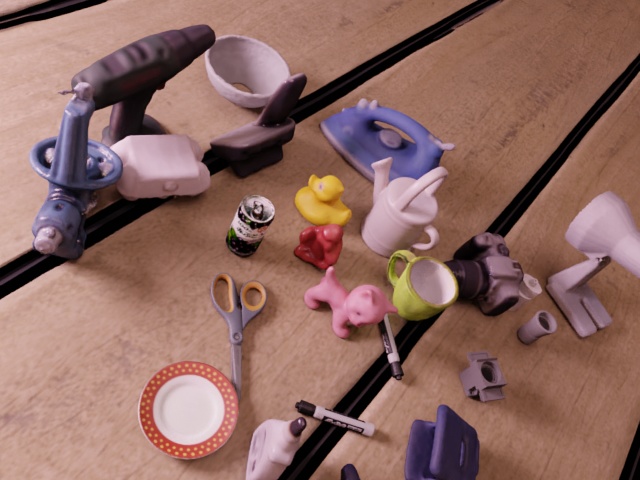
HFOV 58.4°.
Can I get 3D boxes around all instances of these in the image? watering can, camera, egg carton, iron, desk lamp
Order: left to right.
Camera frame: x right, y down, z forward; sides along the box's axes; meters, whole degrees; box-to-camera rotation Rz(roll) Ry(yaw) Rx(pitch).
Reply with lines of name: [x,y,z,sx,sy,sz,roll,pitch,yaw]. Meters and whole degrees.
egg carton: [-0.255,-0.114,0.917,0.151,0.069,0.107,-9,62,-29]
iron: [0.130,-0.198,1.105,0.258,0.141,0.119,33,51,-1]
watering can: [0.147,-0.064,0.988,0.173,0.194,0.101,36,51,2]
camera: [0.283,0.053,1.032,0.137,0.100,0.143,5,56,-22]
desk lamp: [0.534,0.044,1.081,0.118,0.213,0.203,-16,66,-32]

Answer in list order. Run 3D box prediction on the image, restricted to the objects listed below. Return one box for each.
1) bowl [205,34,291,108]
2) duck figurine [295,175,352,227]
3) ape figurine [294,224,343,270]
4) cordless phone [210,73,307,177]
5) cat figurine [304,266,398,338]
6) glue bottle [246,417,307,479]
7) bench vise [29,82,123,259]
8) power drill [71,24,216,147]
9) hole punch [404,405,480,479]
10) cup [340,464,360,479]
bowl: [-0.143,-0.310,1.098,0.168,0.074,0.167,12,54,-17]
duck figurine: [0.015,-0.074,1.003,0.104,0.086,0.078,33,51,-1]
ape figurine: [0.009,0.003,0.944,0.076,0.092,0.077,-12,64,-31]
cordless phone: [-0.100,-0.208,0.978,0.094,0.185,0.148,46,52,10]
cat figurine: [0.051,0.092,0.887,0.127,0.117,0.067,42,51,7]
glue bottle: [-0.049,0.249,0.698,0.037,0.173,0.078,18,52,-12]
bench vise: [-0.323,-0.087,0.770,0.122,0.219,0.207,-2,59,-25]
power drill: [-0.275,-0.231,0.897,0.075,0.208,0.230,47,52,11]
hole punch: [0.187,0.304,0.823,0.101,0.091,0.109,24,51,-8]
cup: [0.034,0.350,0.718,0.092,0.095,0.117,0,58,-24]
